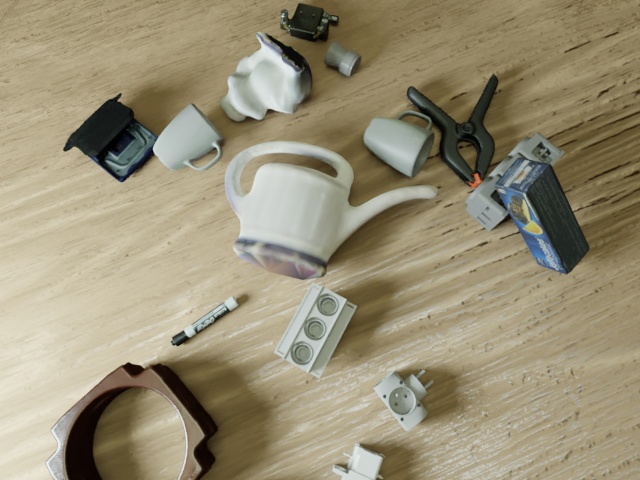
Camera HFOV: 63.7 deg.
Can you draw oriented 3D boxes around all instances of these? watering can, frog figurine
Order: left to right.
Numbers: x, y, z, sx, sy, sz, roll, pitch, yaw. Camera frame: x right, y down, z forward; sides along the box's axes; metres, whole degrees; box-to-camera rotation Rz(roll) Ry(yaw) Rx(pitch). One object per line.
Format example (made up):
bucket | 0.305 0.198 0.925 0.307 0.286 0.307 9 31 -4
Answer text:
frog figurine | -0.095 -0.270 0.918 0.138 0.124 0.157 40 116 3
watering can | 0.003 -0.042 0.831 0.348 0.103 0.227 15 77 7
